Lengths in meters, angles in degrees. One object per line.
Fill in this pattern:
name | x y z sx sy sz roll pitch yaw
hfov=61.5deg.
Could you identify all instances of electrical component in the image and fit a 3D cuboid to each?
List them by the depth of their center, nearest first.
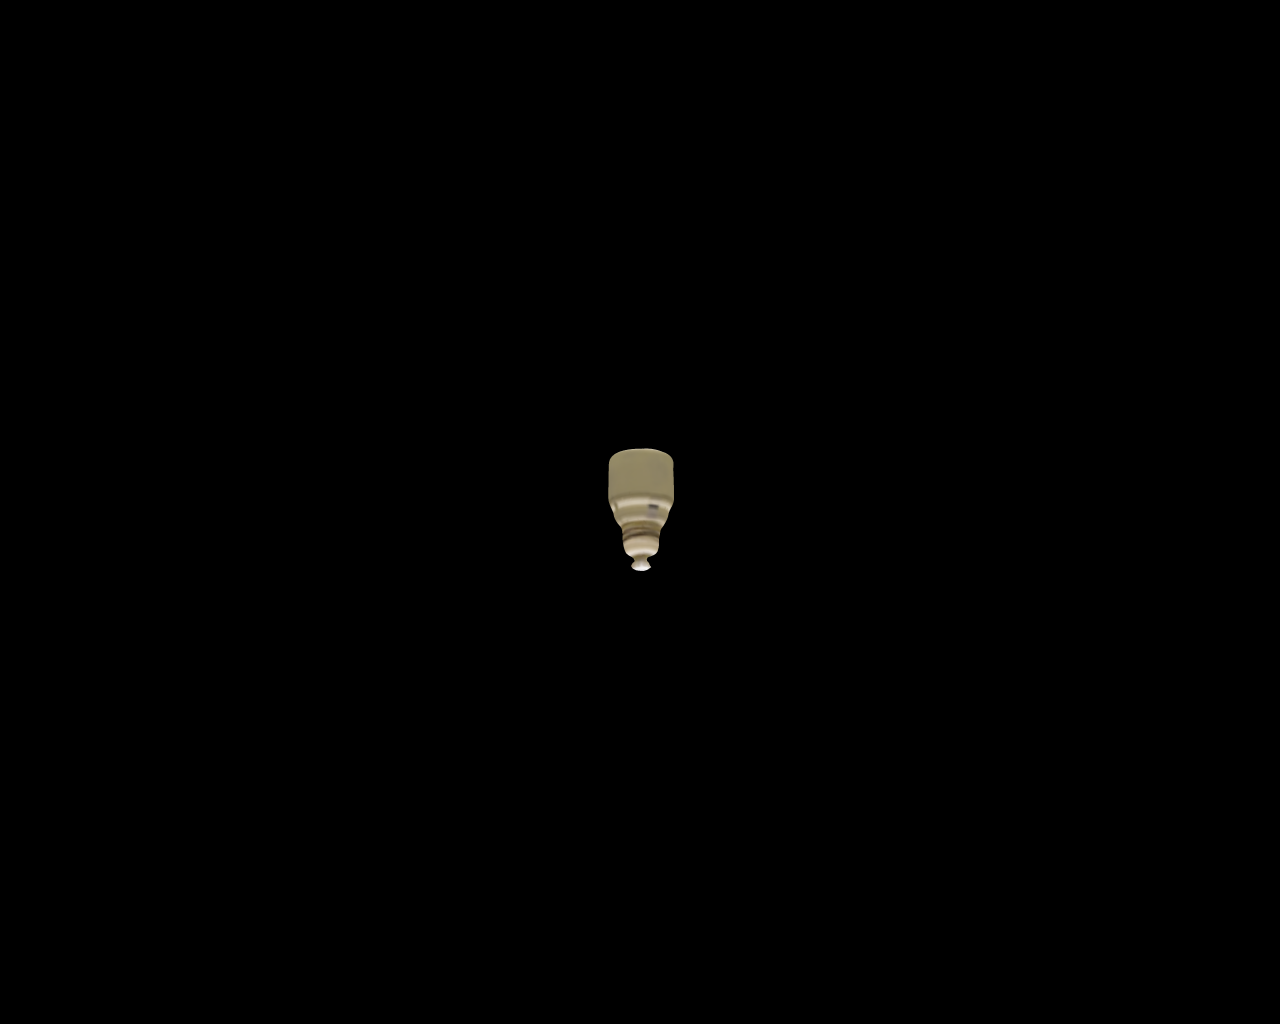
electrical component | 0.001 -0.003 0.650 0.040 0.078 0.040 0 -16 0
